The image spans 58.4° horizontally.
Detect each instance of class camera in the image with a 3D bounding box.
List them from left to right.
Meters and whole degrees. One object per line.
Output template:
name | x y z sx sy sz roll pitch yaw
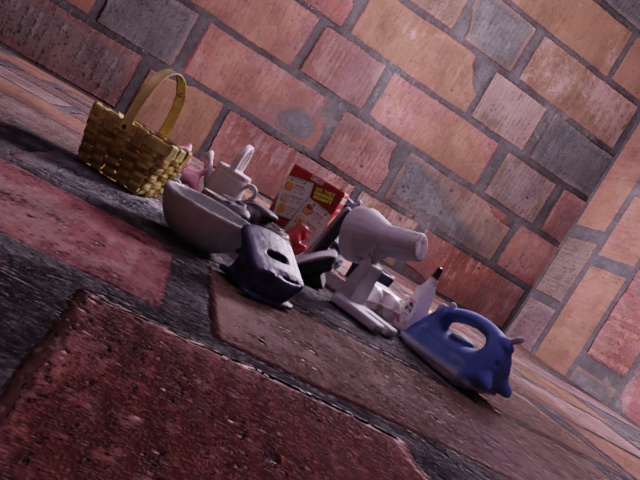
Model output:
camera | -0.125 -0.015 1.105 0.136 0.101 0.144 33 5 30

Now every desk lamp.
desk lamp | 0.112 0.055 1.167 0.202 0.213 0.118 34 5 37

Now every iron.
iron | 0.274 0.196 1.127 0.119 0.141 0.257 27 5 -42

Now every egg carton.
egg carton | 0.119 0.132 1.296 0.107 0.069 0.150 29 4 -17

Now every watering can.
watering can | -0.241 -0.174 1.529 0.173 0.194 0.100 29 4 -18

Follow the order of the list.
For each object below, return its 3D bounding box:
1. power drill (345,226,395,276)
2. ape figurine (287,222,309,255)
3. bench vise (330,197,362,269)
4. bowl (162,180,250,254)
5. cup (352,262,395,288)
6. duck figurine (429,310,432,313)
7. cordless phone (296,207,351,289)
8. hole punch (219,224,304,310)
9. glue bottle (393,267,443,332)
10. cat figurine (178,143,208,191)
power drill | 0.148 0.050 1.517 0.230 0.208 0.075 28 5 -31
ape figurine | -0.060 -0.002 1.466 0.076 0.092 0.077 29 4 -23
bench vise | 0.013 -0.048 1.652 0.207 0.219 0.122 31 4 6
bowl | -0.191 -0.025 0.936 0.167 0.075 0.167 31 4 -2
cup | 0.113 0.105 1.409 0.118 0.095 0.091 29 4 -22
duck figurine | 0.236 0.182 1.421 0.105 0.086 0.077 28 5 -37
cordless phone | 0.012 0.004 1.253 0.094 0.185 0.147 30 4 -7
hole punch | -0.076 0.040 0.857 0.109 0.091 0.100 27 6 -43
glue bottle | 0.230 0.137 1.304 0.037 0.173 0.078 29 4 -21
cat figurine | -0.354 -0.193 1.494 0.128 0.118 0.067 29 4 -19
